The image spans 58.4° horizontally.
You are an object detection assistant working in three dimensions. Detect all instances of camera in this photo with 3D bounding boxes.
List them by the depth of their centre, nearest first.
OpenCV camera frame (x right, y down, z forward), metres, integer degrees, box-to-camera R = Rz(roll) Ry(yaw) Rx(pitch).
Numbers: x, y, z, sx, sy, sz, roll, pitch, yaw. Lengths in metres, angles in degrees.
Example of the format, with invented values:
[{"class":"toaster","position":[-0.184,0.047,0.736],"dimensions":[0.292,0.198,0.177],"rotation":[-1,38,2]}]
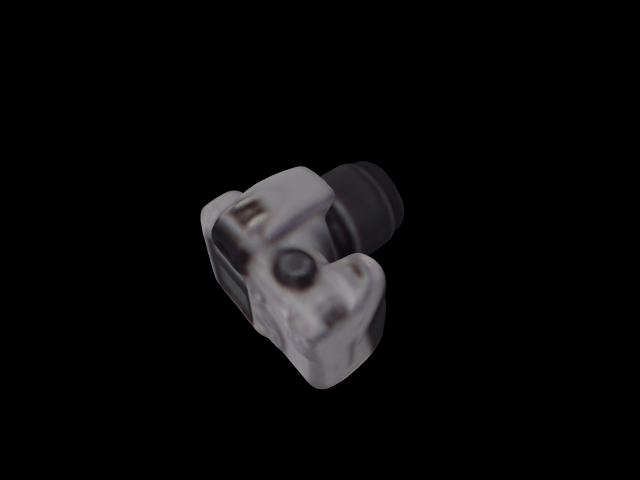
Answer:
[{"class":"camera","position":[0.004,0.001,0.400],"dimensions":[0.137,0.101,0.142],"rotation":[-33,58,-23]}]
